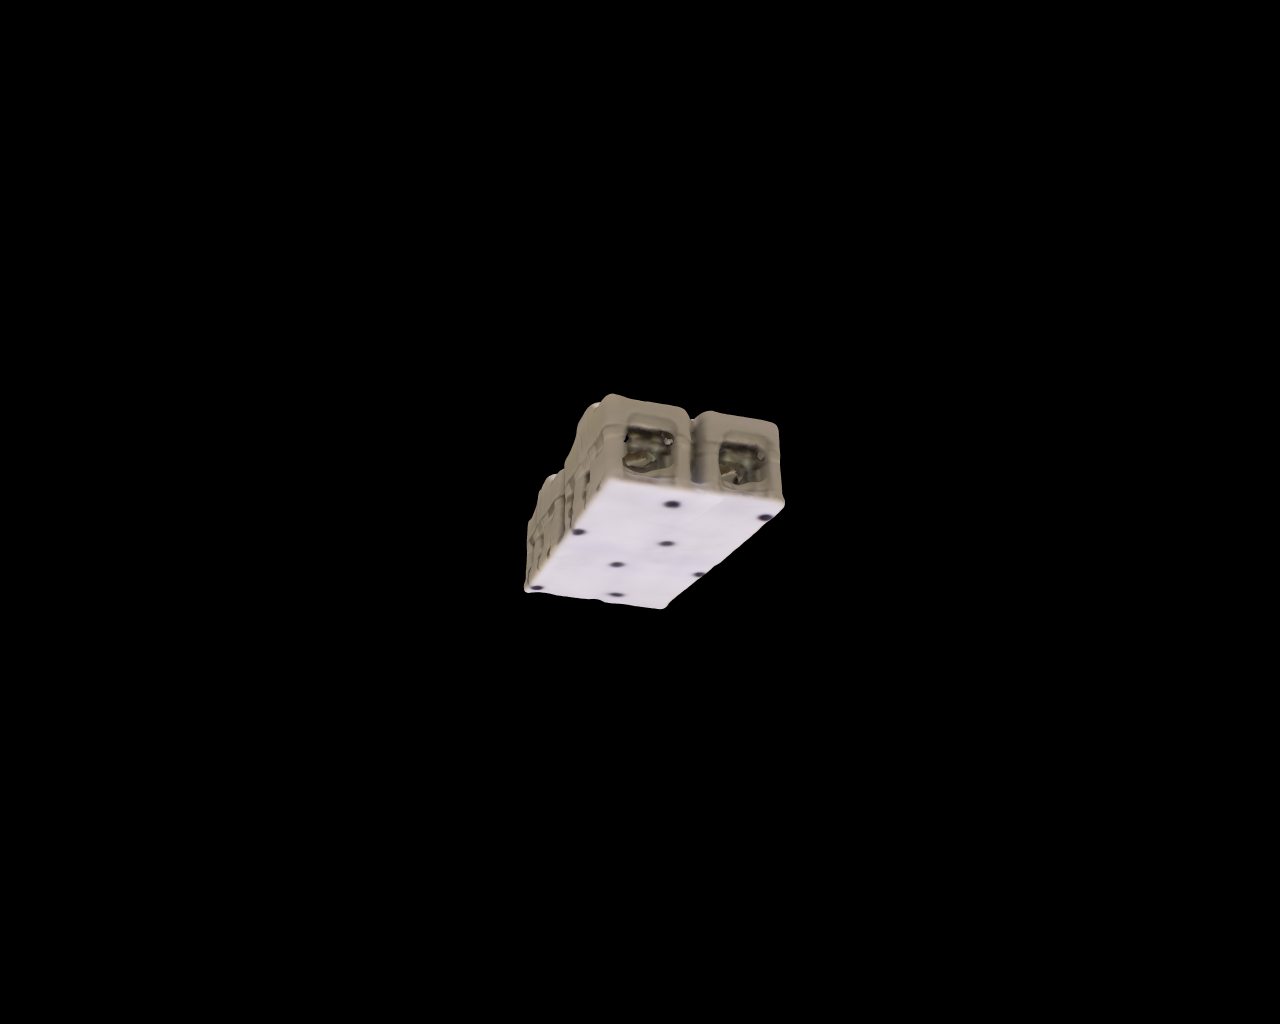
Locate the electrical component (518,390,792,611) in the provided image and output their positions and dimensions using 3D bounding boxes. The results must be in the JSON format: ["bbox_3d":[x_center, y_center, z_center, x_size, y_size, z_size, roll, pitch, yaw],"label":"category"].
[{"bbox_3d":[0.001,-0.003,0.650,0.105,0.060,0.186,8,-26,-18],"label":"electrical component"}]
